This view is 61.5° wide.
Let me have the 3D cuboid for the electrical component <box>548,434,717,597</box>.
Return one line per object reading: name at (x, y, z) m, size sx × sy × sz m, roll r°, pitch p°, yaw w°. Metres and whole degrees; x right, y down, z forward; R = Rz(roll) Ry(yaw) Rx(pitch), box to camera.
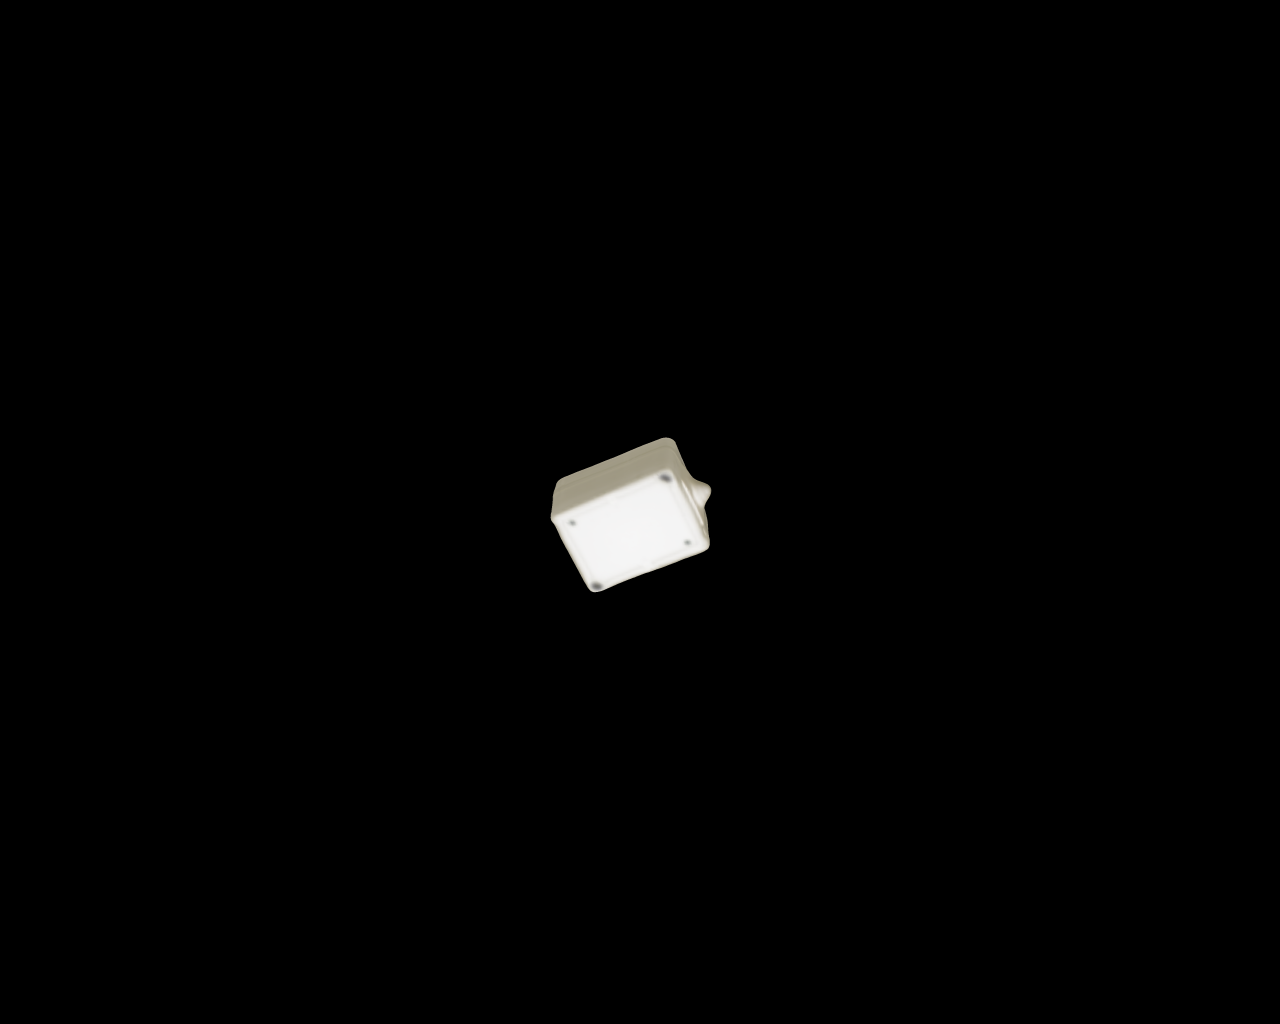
electrical component at (0.001, -0.003, 0.650) m, size 0.096 × 0.061 × 0.061 m, roll -21°, pitch 25°, yaw 10°
